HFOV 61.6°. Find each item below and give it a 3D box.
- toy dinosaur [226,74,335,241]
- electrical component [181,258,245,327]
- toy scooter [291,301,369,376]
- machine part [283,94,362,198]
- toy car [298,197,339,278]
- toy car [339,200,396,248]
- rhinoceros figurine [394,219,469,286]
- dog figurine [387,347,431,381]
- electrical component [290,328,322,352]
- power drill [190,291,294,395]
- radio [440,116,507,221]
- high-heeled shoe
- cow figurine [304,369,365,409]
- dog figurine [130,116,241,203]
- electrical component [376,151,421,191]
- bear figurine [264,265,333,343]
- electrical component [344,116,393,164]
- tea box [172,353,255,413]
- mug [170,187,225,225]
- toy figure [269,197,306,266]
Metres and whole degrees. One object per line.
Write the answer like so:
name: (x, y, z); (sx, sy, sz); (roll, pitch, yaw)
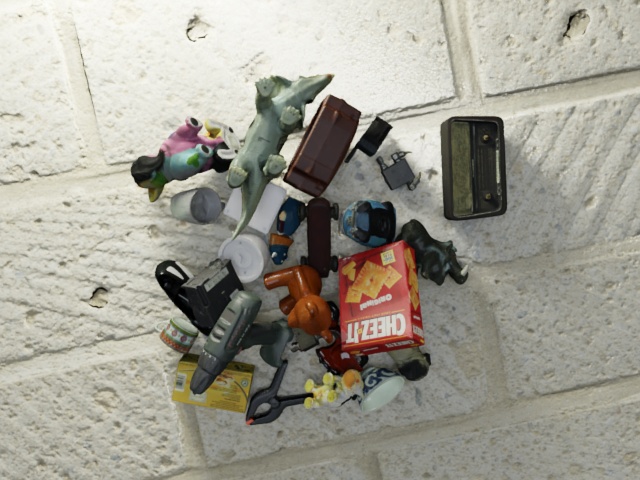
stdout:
toy dinosaur: (-0.113, -0.193, 1.119); (0.131, 0.192, 0.404); (26, 89, -2)
electrical component: (-0.222, 0.123, 1.157); (0.058, 0.115, 0.134); (3, 121, 39)
toy scooter: (0.017, 0.241, 1.227); (0.135, 0.075, 0.184); (-34, 92, 1)
machine part: (0.003, -0.192, 1.127); (0.087, 0.201, 0.201); (27, 93, -8)
toy car: (-0.002, -0.004, 1.198); (0.089, 0.053, 0.201); (-4, 122, -4)
toy car: (0.096, -0.034, 1.189); (0.103, 0.161, 0.109); (0, 88, 41)
rhinoceros figurine: (0.254, 0.036, 1.225); (0.190, 0.073, 0.112); (44, 81, -3)
dog figurine: (0.207, 0.212, 1.229); (0.190, 0.121, 0.172); (42, 100, -17)
electrical component: (-0.031, 0.210, 1.191); (0.094, 0.021, 0.063); (-32, 63, 16)
power drill: (-0.163, 0.228, 1.158); (0.207, 0.086, 0.232); (23, 91, -46)
radio: (0.345, -0.160, 1.207); (0.131, 0.073, 0.229); (-3, 95, -2)
high-heeled shoe: (-0.269, 0.148, 1.172); (0.086, 0.145, 0.248); (-35, 93, 2)
cow figurine: (0.048, 0.335, 1.196); (0.098, 0.167, 0.068); (21, 53, -37)
dog figurine: (-0.300, -0.167, 1.170); (0.219, 0.191, 0.108); (-30, 77, 29)
electrical component: (0.182, -0.155, 1.216); (0.078, 0.045, 0.102); (-24, 95, -2)
bear figurine: (-0.042, 0.141, 1.139); (0.132, 0.196, 0.120); (-24, 122, 10)
electrical component: (0.107, -0.212, 1.193); (0.048, 0.075, 0.119); (34, 88, -4)
tea box: (-0.241, 0.325, 1.226); (0.170, 0.068, 0.098); (13, 95, -4)
mug: (-0.272, -0.078, 1.182); (0.107, 0.109, 0.080); (6, 104, 40)
toy figure: (-0.077, -0.019, 1.209); (0.064, 0.058, 0.154); (21, 90, -26)
